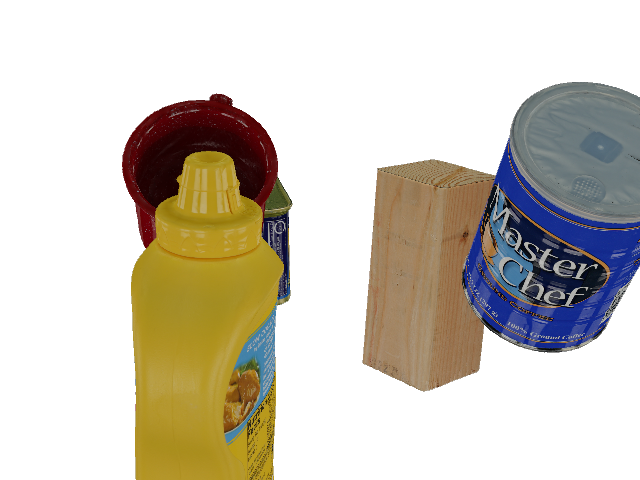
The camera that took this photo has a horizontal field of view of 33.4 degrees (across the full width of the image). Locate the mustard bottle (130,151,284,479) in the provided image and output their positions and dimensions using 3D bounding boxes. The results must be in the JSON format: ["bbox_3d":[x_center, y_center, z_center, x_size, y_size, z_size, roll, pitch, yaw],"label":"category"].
[{"bbox_3d":[-0.045,0.057,0.435,0.058,0.192,0.096,8,24,11],"label":"mustard bottle"}]

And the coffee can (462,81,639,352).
[{"bbox_3d":[0.151,-0.011,0.653,0.102,0.103,0.140,0,-37,-7],"label":"coffee can"}]

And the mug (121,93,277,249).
[{"bbox_3d":[-0.074,-0.038,0.678,0.093,0.117,0.081,8,-29,-2],"label":"mug"}]

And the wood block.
[{"bbox_3d":[0.110,0.032,1.068,0.090,0.206,0.090,-12,23,-42],"label":"wood block"}]

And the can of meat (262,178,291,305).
[{"bbox_3d":[-0.057,-0.001,0.880,0.057,0.084,0.102,-5,21,-11],"label":"can of meat"}]
